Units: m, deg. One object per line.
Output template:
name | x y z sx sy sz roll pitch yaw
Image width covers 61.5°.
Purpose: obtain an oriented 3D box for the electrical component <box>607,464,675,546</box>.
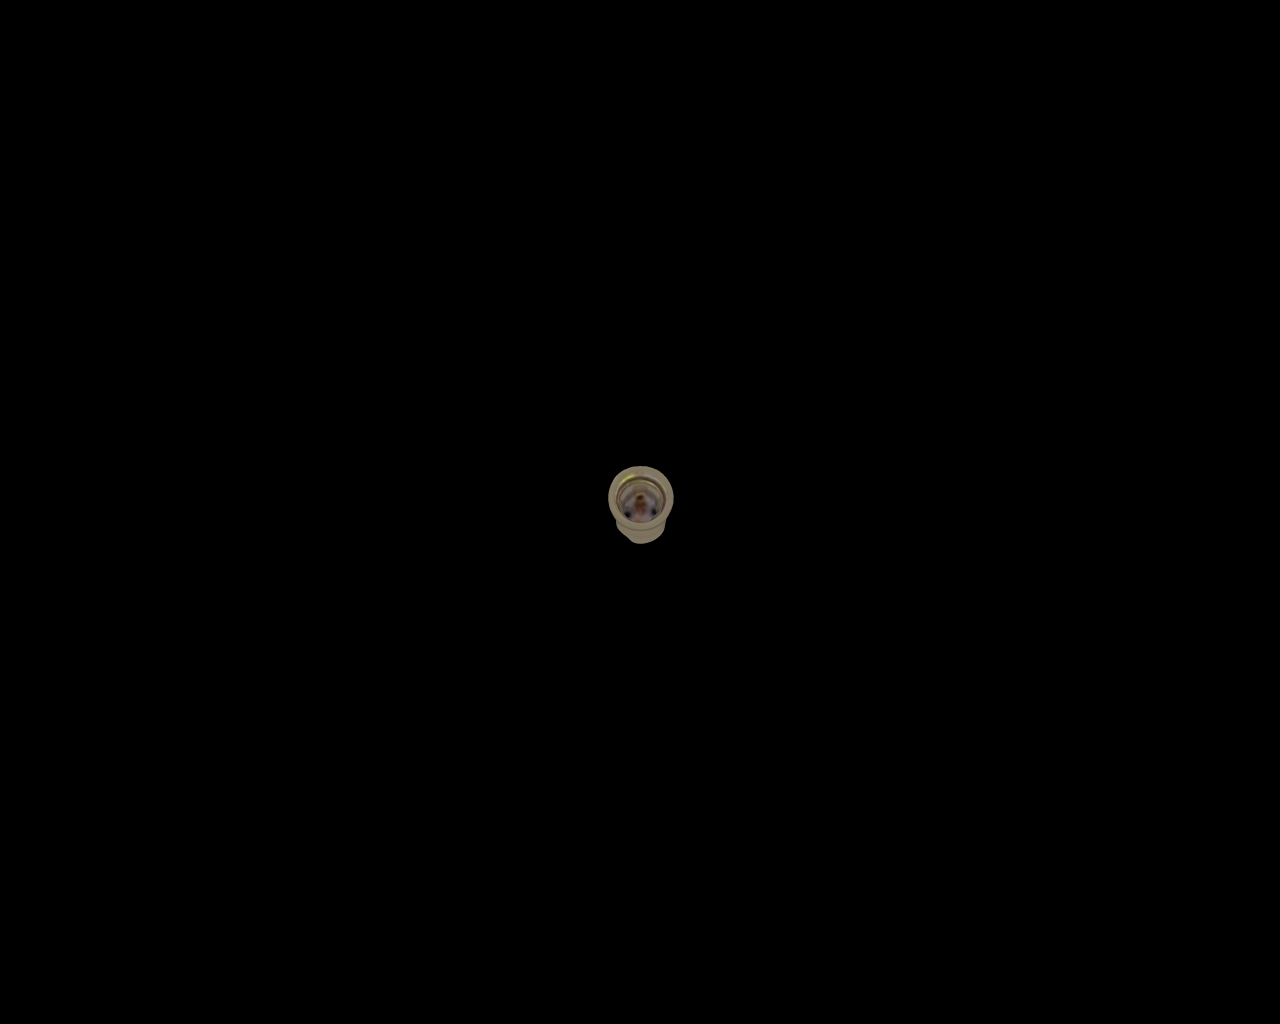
electrical component | 0.001 -0.003 0.650 0.040 0.040 0.046 0 -20 0
